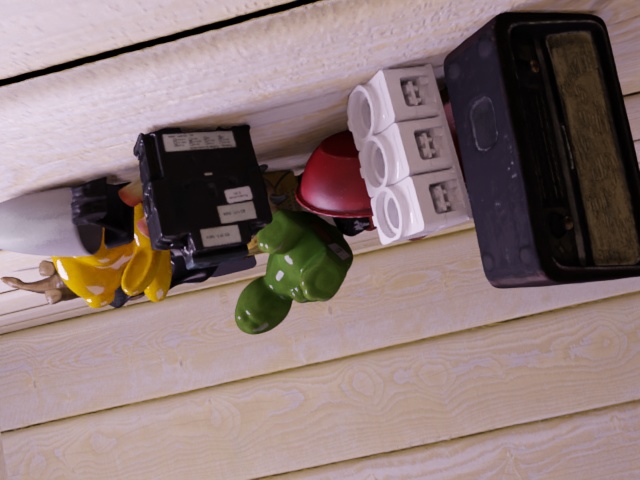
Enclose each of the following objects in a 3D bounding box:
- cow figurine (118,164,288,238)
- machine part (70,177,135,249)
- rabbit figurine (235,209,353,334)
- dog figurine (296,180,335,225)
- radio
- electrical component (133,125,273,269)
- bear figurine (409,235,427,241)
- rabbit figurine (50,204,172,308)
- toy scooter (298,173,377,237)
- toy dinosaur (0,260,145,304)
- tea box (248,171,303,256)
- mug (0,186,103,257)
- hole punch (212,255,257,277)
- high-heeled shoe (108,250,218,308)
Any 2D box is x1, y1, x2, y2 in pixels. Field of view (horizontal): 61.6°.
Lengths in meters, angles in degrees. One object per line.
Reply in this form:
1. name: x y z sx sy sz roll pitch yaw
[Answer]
1. cow figurine: -0.125 -0.048 0.647 0.127 0.085 0.194 -38 156 12
2. machine part: -0.241 -0.034 0.617 0.039 0.084 0.139 7 173 0
3. rabbit figurine: -0.049 0.045 0.704 0.170 0.121 0.159 -47 -179 17
4. dog figurine: 0.000 -0.003 0.887 0.121 0.190 0.172 -10 172 -32
5. radio: 0.193 -0.074 0.458 0.131 0.229 0.073 -5 171 -23
6. electrical component: -0.114 -0.041 0.529 0.115 0.134 0.058 -8 169 -26
7. bear figurine: 0.130 -0.078 0.968 0.195 0.132 0.120 29 -175 -36
8. rabbit figurine: -0.262 0.006 0.723 0.173 0.162 0.121 -31 160 3
9. toy scooter: 0.060 -0.076 0.727 0.135 0.075 0.184 -23 -149 -14
10. toy dinosaur: -0.412 0.069 1.140 0.471 0.105 0.198 -2 180 -12
11. tea box: -0.090 -0.035 0.830 0.068 0.098 0.170 -10 175 -26
12. mug: -0.316 -0.019 0.624 0.107 0.080 0.109 -3 179 -5
13. hole punch: -0.197 0.004 1.119 0.142 0.092 0.115 -10 143 -5
14. high-heeled shoe: -0.281 0.041 0.888 0.249 0.086 0.145 5 -145 34
